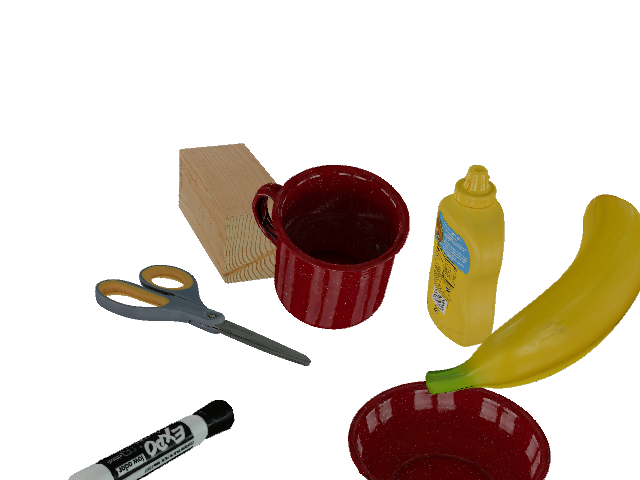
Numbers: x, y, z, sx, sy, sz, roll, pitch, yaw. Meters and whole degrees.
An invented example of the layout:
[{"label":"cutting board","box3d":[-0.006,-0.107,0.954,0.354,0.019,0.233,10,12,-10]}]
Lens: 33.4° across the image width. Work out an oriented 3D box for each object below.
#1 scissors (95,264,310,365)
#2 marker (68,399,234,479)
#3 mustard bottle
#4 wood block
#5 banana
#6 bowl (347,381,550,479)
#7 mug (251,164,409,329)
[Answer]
[{"label":"scissors","box3d":[-0.090,0.058,0.895,0.202,0.016,0.096,13,25,14]},{"label":"marker","box3d":[-0.086,0.112,0.573,0.020,0.020,0.120,0,12,33]},{"label":"mustard bottle","box3d":[0.150,0.009,1.093,0.058,0.192,0.096,-9,37,-15]},{"label":"wood block","box3d":[-0.106,-0.038,1.321,0.090,0.090,0.206,-7,29,-21]},{"label":"banana","box3d":[0.133,0.022,0.559,0.070,0.037,0.197,12,35,38]},{"label":"bowl","box3d":[0.102,0.183,0.868,0.162,0.055,0.162,1,30,-1]},{"label":"mug","box3d":[0.000,0.002,0.746,0.117,0.081,0.093,30,54,17]}]
